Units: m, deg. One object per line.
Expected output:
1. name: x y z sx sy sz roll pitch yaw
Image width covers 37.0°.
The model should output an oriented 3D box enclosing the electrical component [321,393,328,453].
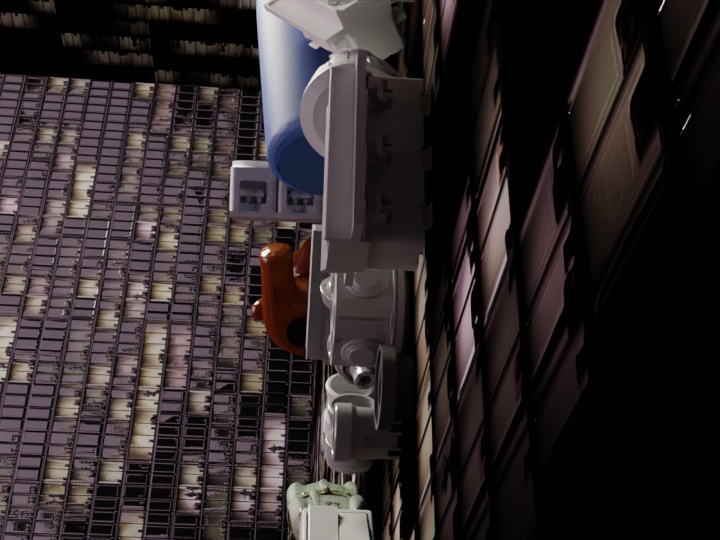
1. electrical component: -0.015 0.143 1.064 0.081 0.042 0.063 -93 11 -55

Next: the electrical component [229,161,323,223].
1. electrical component: -0.066 -0.085 1.186 0.089 0.150 0.061 179 93 -86

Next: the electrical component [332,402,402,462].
1. electrical component: 0.004 0.112 0.742 0.040 0.046 0.040 -177 90 -86

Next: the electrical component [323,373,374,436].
1. electrical component: -0.010 0.127 0.976 0.045 0.045 0.055 -94 7 -61

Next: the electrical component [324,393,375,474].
1. electrical component: -0.007 0.139 0.916 0.045 0.045 0.055 -96 9 -67

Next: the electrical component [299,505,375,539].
1. electrical component: -0.019 0.240 0.884 0.096 0.062 0.061 -98 11 -71

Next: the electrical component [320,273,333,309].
1. electrical component: 0.000 0.000 0.825 0.078 0.058 0.057 -95 12 -65

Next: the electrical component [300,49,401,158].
1. electrical component: -0.003 -0.122 0.804 0.051 0.080 0.080 -83 -2 -61

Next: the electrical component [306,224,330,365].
1. electrical component: -0.017 0.021 1.017 0.078 0.063 0.121 -108 21 -80

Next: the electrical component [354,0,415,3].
1. electrical component: 0.004 -0.215 0.771 0.079 0.077 0.044 -99 13 -71

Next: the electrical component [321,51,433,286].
1. electrical component: 0.010 -0.061 0.664 0.078 0.063 0.121 100 172 -63

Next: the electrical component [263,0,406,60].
1. electrical component: -0.016 -0.209 0.875 0.121 0.079 0.063 42 164 52

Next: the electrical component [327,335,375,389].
1. electrical component: 0.000 0.073 0.880 0.062 0.048 0.048 -107 20 -60

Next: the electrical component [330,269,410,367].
1. electrical component: 0.006 0.031 0.746 0.080 0.051 0.080 -177 90 -86
